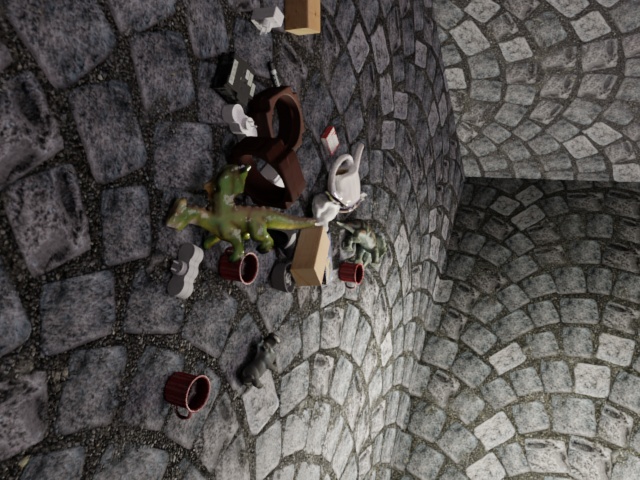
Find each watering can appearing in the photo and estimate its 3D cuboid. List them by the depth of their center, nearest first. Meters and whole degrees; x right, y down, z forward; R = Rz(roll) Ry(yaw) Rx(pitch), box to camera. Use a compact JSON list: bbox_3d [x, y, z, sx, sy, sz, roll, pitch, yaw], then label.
[{"bbox_3d":[0.120,-0.249,2.088,0.104,0.220,0.354,5,30,27],"label":"watering can"}]

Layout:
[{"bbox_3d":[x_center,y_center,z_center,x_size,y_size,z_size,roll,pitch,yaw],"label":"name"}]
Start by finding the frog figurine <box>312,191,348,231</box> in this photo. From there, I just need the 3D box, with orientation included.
[{"bbox_3d":[0.006,-0.097,1.930,0.124,0.158,0.137,43,11,15],"label":"frog figurine"}]

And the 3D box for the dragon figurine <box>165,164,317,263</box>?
[{"bbox_3d":[-0.202,-0.085,1.356,0.413,0.238,0.124,-20,32,-23],"label":"dragon figurine"}]
